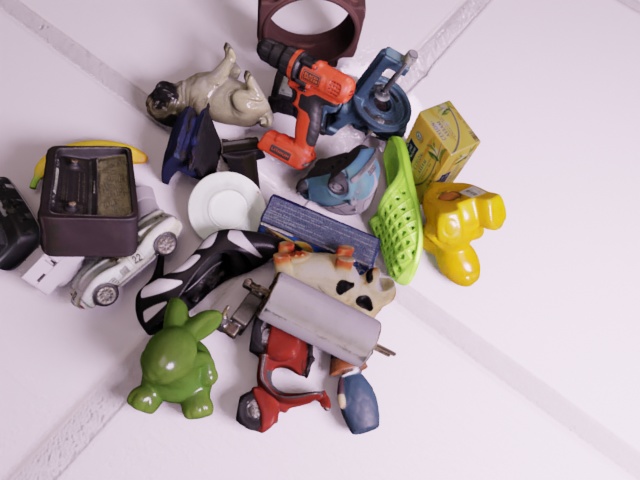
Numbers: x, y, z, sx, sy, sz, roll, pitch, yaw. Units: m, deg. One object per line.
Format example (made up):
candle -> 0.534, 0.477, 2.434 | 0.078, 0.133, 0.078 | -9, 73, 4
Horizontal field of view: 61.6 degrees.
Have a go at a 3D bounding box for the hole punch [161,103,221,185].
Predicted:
hole punch -> -0.231, -0.159, 0.931 | 0.092, 0.115, 0.142 | 8, 64, 5

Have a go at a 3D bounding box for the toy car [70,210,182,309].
toy car -> -0.303, 0.030, 0.840 | 0.202, 0.056, 0.074 | -43, 37, -20

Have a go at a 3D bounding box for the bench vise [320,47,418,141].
bench vise -> 0.084, -0.267, 0.962 | 0.223, 0.240, 0.129 | 30, 60, -11

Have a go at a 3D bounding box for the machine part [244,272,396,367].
machine part -> -0.001, 0.115, 0.781 | 0.243, 0.079, 0.079 | 26, 64, -5

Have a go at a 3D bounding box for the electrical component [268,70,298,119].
electrical component -> -0.056, -0.300, 1.053 | 0.075, 0.047, 0.119 | 11, 64, -2

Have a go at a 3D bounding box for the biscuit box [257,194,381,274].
biscuit box -> -0.002, -0.003, 0.902 | 0.203, 0.059, 0.063 | 23, 64, -3

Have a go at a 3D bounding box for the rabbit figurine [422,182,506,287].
rabbit figurine -> 0.219, -0.003, 0.903 | 0.122, 0.173, 0.163 | -27, 27, -20

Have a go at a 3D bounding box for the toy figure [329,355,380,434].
toy figure -> 0.047, 0.213, 0.819 | 0.058, 0.064, 0.154 | -27, 61, 21

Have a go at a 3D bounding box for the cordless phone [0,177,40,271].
cordless phone -> -0.469, -0.049, 0.875 | 0.184, 0.088, 0.147 | -30, 70, -31

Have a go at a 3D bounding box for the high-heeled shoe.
high-heeled shoe -> -0.164, 0.067, 0.841 | 0.249, 0.086, 0.145 | -8, 57, 1

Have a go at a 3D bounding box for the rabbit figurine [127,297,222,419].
rabbit figurine -> -0.191, 0.165, 0.747 | 0.121, 0.170, 0.159 | 18, 65, 1

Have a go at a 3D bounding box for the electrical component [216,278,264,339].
electrical component -> -0.121, 0.105, 0.834 | 0.045, 0.078, 0.102 | 34, 67, 0

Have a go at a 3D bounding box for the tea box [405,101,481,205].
tea box -> 0.201, -0.149, 0.948 | 0.068, 0.169, 0.098 | -25, 69, -17

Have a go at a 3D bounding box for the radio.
radio -> -0.353, -0.066, 0.825 | 0.131, 0.073, 0.230 | -1, 34, -22

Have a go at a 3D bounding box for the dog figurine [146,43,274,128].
dog figurine -> -0.203, -0.240, 0.990 | 0.190, 0.121, 0.172 | -36, 75, -4

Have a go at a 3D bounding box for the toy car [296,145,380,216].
toy car -> 0.041, -0.090, 0.930 | 0.102, 0.162, 0.109 | 56, 49, -22

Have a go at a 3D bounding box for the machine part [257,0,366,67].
machine part -> -0.020, -0.424, 1.031 | 0.201, 0.201, 0.087 | 1, 67, -7

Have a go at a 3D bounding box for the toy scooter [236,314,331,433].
toy scooter -> -0.046, 0.196, 0.806 | 0.135, 0.075, 0.184 | 8, 67, -3

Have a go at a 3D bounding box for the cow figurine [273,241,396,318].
cow figurine -> 0.023, 0.074, 0.845 | 0.195, 0.127, 0.085 | 5, 24, 0

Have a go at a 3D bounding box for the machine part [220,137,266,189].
machine part -> -0.135, -0.127, 0.967 | 0.084, 0.039, 0.139 | -3, 64, -14
